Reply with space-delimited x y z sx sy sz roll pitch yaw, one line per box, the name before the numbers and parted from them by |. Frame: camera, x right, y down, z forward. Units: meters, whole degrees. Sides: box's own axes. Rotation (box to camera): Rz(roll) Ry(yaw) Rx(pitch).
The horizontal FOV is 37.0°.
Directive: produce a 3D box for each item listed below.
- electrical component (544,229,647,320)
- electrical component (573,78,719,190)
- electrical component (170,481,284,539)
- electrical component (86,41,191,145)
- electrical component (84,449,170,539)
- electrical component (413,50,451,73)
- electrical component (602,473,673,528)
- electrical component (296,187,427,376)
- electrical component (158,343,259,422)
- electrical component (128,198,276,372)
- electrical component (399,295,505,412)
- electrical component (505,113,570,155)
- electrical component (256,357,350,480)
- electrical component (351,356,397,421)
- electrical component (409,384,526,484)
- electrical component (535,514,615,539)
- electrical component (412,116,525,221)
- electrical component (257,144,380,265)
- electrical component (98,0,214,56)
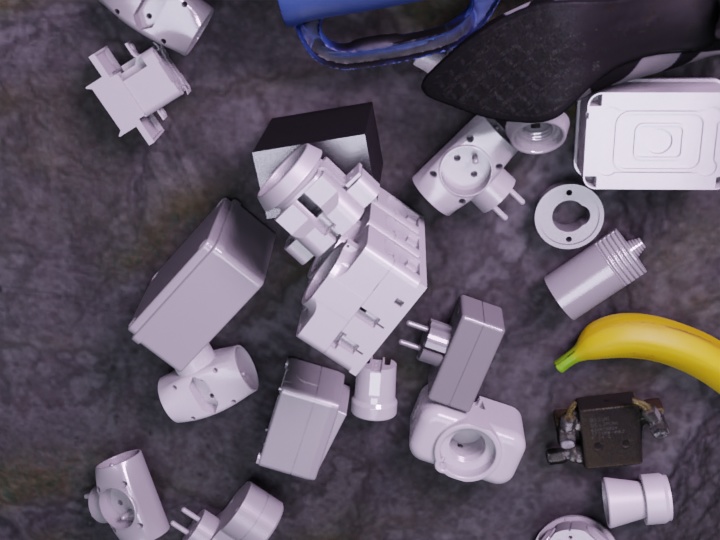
electrical component | 0.197 0.001 0.878 0.081 0.043 0.043 -36 105 16
electrical component | 0.225 -0.106 0.827 0.113 0.057 0.078 1 112 3
electrical component | -0.139 0.246 0.992 0.074 0.052 0.138 36 110 -10
electrical component | -0.172 -0.144 0.846 0.064 0.042 0.081 -29 108 12
electrical component | -0.222 0.211 0.986 0.079 0.044 0.077 -16 97 30
electrical component | 0.072 -0.151 0.827 0.062 0.043 0.043 27 111 -6
electrical component | 0.246 0.204 0.955 0.055 0.045 0.045 -6 111 6
electrical component | 0.000 0.000 0.833 0.062 0.150 0.089 34 110 -11
electrical component | -0.140 0.084 0.933 0.077 0.043 0.079 -23 108 12
electrical component | -0.125 0.010 0.868 0.056 0.108 0.108 39 109 -14
electrical component | 0.071 0.064 0.910 0.076 0.047 0.083 19 112 -4
electrical component | 0.134 -0.122 0.821 0.066 0.055 0.048 -3 149 5
electrical component | -0.049 0.136 0.938 0.061 0.061 0.096 17 112 -3
electrical component | 0.013 0.102 0.934 0.040 0.040 0.046 4 106 2
electrical component | 0.093 0.144 0.933 0.095 0.059 0.053 18 112 -4
electrical component | 0.194 0.265 0.968 0.080 0.051 0.080 0 89 13
electrical component | 0.096 -0.072 0.855 0.079 0.044 0.077 42 108 -13
electrical component | -0.034 -0.051 0.752 0.057 0.058 0.078 43 108 -15
electrical component | -0.145 -0.216 0.815 0.077 0.043 0.079 32 109 -9
